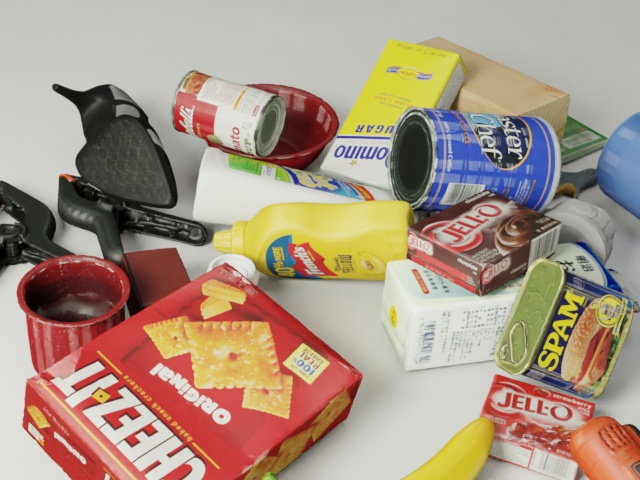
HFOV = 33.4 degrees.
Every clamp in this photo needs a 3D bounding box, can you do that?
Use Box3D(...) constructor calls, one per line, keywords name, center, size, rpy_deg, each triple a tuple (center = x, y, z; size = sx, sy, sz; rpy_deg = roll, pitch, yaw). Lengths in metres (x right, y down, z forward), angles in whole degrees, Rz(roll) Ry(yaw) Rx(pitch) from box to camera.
Box3D(name="clamp", center=(-0.199, -0.024, 1.077), size=(0.120, 0.039, 0.172), rpy_deg=(-6, 33, -43))
Box3D(name="clamp", center=(-0.303, 0.009, 1.018), size=(0.164, 0.036, 0.210), rpy_deg=(-14, 41, -27))

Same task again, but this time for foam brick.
Box3D(name="foam brick", center=(-0.146, 0.051, 0.969), size=(0.051, 0.053, 0.078), rpy_deg=(-9, 40, -19))

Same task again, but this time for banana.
Box3D(name="banana", center=(0.057, 0.187, 0.809), size=(0.197, 0.037, 0.069), rpy_deg=(-9, 80, -23))

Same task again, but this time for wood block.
Box3D(name="wood block", center=(0.176, -0.154, 1.238), size=(0.090, 0.090, 0.206), rpy_deg=(-23, 40, -33))

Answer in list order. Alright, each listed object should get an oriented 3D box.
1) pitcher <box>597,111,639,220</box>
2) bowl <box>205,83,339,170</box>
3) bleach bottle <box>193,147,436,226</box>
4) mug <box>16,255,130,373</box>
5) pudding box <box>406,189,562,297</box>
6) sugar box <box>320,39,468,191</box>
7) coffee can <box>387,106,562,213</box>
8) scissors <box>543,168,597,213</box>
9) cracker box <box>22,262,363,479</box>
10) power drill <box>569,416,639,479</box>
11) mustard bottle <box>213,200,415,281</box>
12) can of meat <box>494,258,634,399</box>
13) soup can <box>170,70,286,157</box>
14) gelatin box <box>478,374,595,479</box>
Box3D(name="pitcher", center=(0.401, -0.044, 1.095), size=(0.144, 0.149, 0.243), rpy_deg=(-23, 42, -25))
Box3D(name="bowl", center=(-0.061, -0.114, 1.197), size=(0.162, 0.055, 0.162), rpy_deg=(3, 37, -3))
Box3D(name="bleach bottle", center=(0.000, -0.036, 1.092), size=(0.250, 0.068, 0.102), rpy_deg=(10, 17, -5))
Box3D(name="mug", center=(-0.206, 0.065, 0.918), size=(0.093, 0.081, 0.117), rpy_deg=(8, 37, 3))
Box3D(name="pudding box", center=(0.146, 0.001, 0.956), size=(0.113, 0.039, 0.090), rpy_deg=(-23, 38, -37))
Box3D(name="sugar box", center=(0.081, -0.131, 1.166), size=(0.093, 0.048, 0.176), rpy_deg=(18, 70, 30))
Box3D(name="coffee can", center=(0.151, -0.076, 1.055), size=(0.140, 0.103, 0.103), rpy_deg=(2, 36, -22))
Box3D(name="scissors", center=(0.289, -0.078, 1.226), size=(0.096, 0.016, 0.201), rpy_deg=(31, 44, 30))
Box3D(name="cracker box", center=(-0.097, 0.125, 0.840), size=(0.164, 0.072, 0.213), rpy_deg=(39, 47, 22))
Box3D(name="power drill", center=(0.310, 0.194, 0.821), size=(0.187, 0.057, 0.184), rpy_deg=(-15, 55, -30))
Box3D(name="mustard bottle", center=(-0.007, 0.002, 1.012), size=(0.192, 0.096, 0.058), rpy_deg=(0, 59, 10))
Box3D(name="can of meat", center=(0.210, 0.078, 0.912), size=(0.083, 0.102, 0.057), rpy_deg=(21, 2, -20))
Box3D(name="soup can", center=(-0.095, -0.132, 1.114), size=(0.102, 0.068, 0.068), rpy_deg=(19, 39, 17))
Box3D(name="gelatin box", center=(0.177, 0.155, 0.889), size=(0.089, 0.030, 0.073), rpy_deg=(17, 38, 15))
